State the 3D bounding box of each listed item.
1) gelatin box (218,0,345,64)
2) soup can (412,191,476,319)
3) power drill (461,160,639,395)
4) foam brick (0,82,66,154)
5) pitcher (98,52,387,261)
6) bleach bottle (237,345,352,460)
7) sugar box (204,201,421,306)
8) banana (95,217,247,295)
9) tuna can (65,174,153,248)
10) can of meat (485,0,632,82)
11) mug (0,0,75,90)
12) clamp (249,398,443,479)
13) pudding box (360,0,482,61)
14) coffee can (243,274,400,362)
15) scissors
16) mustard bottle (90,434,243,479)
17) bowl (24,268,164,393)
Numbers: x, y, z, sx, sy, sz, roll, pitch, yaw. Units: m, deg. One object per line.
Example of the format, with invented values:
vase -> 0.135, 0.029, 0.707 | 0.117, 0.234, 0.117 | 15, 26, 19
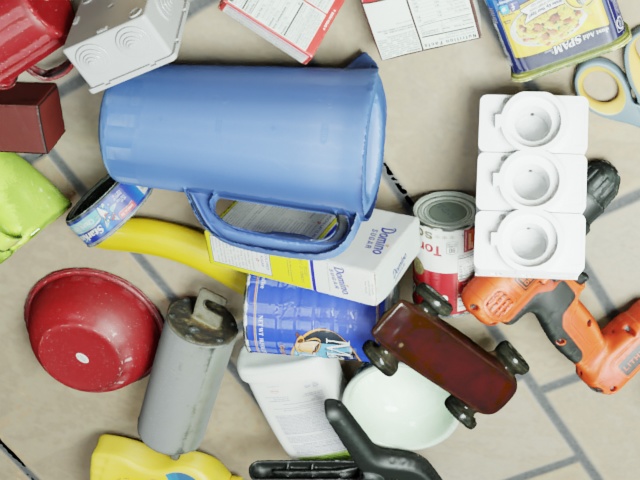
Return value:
gelatin box -> -0.030, -0.202, 0.891 | 0.089, 0.030, 0.073 | 31, 79, -11
soup can -> 0.120, 0.014, 1.004 | 0.068, 0.068, 0.102 | 2, 124, 9
power drill -> 0.247, 0.041, 0.990 | 0.187, 0.057, 0.184 | 41, 97, -21
foam brick -> -0.288, -0.115, 1.004 | 0.078, 0.053, 0.051 | 4, 123, 8
pitcher -> -0.065, -0.082, 0.935 | 0.243, 0.149, 0.145 | 5, 124, 10
bleach bottle -> -0.003, 0.212, 1.162 | 0.103, 0.068, 0.251 | -9, 123, 16
sugar box -> -0.006, 0.002, 0.974 | 0.176, 0.093, 0.048 | 16, 131, 25
banana -> -0.142, 0.015, 1.072 | 0.197, 0.037, 0.070 | 24, 123, -6
tuna can -> -0.202, -0.034, 1.022 | 0.086, 0.086, 0.033 | -32, 111, 26
can of meat -> 0.190, -0.188, 0.868 | 0.102, 0.057, 0.084 | -18, 116, 20
mug -> -0.261, -0.185, 0.938 | 0.082, 0.093, 0.117 | -28, 133, 20
clamp -> 0.051, 0.233, 1.105 | 0.209, 0.036, 0.165 | 20, 137, -16
pudding box -> 0.078, -0.207, 0.872 | 0.090, 0.039, 0.113 | -11, 137, 14
coffee can -> 0.004, 0.065, 1.039 | 0.140, 0.102, 0.103 | 4, 123, 8
scissors -> 0.282, -0.091, 0.939 | 0.096, 0.016, 0.202 | -9, 120, 18
mustard bottle -> -0.167, 0.282, 1.239 | 0.191, 0.058, 0.096 | 9, 126, 4
bowl -> -0.248, 0.111, 1.144 | 0.162, 0.055, 0.162 | 5, 124, 7
